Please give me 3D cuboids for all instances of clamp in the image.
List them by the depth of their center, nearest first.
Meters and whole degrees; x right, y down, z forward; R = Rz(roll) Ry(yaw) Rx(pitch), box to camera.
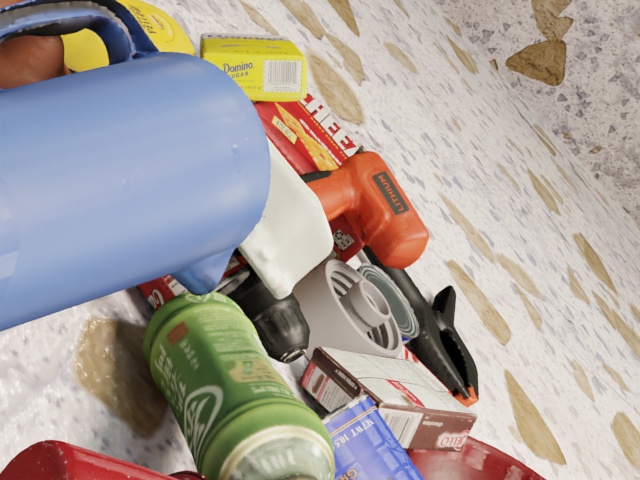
[{"bbox_3d":[0.109,0.084,1.095,0.164,0.036,0.210,37,25,-34],"label":"clamp"}]

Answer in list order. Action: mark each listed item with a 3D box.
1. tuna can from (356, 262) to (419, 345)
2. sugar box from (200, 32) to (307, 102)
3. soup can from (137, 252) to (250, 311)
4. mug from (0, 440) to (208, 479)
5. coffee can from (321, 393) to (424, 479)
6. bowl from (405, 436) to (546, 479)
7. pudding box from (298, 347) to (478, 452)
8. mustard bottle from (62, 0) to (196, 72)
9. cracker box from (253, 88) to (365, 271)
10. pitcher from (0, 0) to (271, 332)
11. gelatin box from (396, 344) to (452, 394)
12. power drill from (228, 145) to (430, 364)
[{"bbox_3d":[0.054,0.065,1.012,0.086,0.034,0.086,43,21,-22],"label":"tuna can"},{"bbox_3d":[-0.067,-0.167,1.008,0.093,0.048,0.176,1,19,-8],"label":"sugar box"},{"bbox_3d":[-0.104,0.002,0.725,0.102,0.069,0.068,53,20,5],"label":"soup can"},{"bbox_3d":[-0.103,0.148,0.467,0.081,0.093,0.117,29,64,-37],"label":"mug"},{"bbox_3d":[0.026,0.180,0.650,0.140,0.103,0.102,56,20,11],"label":"coffee can"},{"bbox_3d":[0.115,0.204,0.819,0.162,0.055,0.162,22,10,-5],"label":"bowl"},{"bbox_3d":[0.053,0.124,0.828,0.113,0.039,0.090,16,14,-41],"label":"pudding box"},{"bbox_3d":[-0.180,-0.170,0.870,0.096,0.058,0.191,54,20,15],"label":"mustard bottle"},{"bbox_3d":[-0.014,-0.066,1.034,0.164,0.072,0.213,49,19,-5],"label":"cracker box"},{"bbox_3d":[-0.145,-0.034,0.563,0.149,0.145,0.242,35,27,17],"label":"pitcher"},{"bbox_3d":[0.081,0.139,0.952,0.089,0.030,0.073,45,22,-17],"label":"gelatin box"},{"bbox_3d":[-0.006,0.001,0.850,0.187,0.057,0.184,-12,62,-36],"label":"power drill"}]
